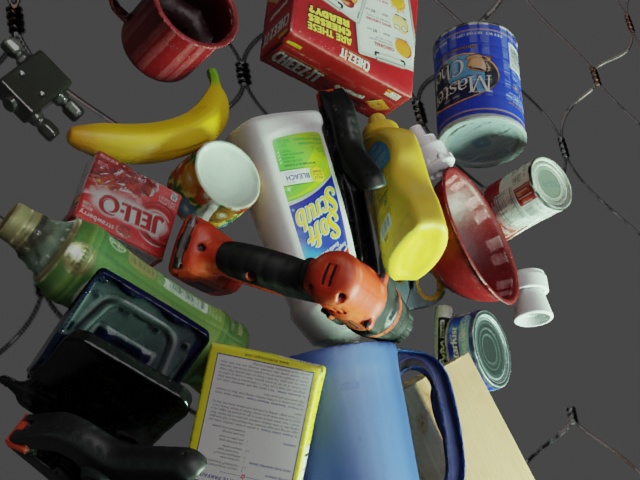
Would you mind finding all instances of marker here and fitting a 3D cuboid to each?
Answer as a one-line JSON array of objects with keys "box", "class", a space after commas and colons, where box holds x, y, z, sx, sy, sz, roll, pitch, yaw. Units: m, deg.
[{"box": [0.127, 0.124, 1.106, 0.020, 0.020, 0.121, 24, 54, -27], "class": "marker"}]

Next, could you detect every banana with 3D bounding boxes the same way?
[{"box": [-0.146, -0.105, 1.001, 0.070, 0.037, 0.197, 42, 42, 14], "class": "banana"}]

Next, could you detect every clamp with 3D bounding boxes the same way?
[{"box": [-0.152, 0.179, 0.792, 0.039, 0.172, 0.120, -47, 143, -47], "class": "clamp"}, {"box": [0.031, -0.081, 1.071, 0.036, 0.165, 0.210, -8, 60, -8], "class": "clamp"}]

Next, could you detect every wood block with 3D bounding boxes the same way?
[{"box": [0.134, 0.226, 1.008, 0.090, 0.090, 0.206, -21, 81, -44], "class": "wood block"}]

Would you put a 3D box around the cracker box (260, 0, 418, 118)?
[{"box": [0.025, -0.261, 1.198, 0.164, 0.072, 0.213, 24, 55, -26], "class": "cracker box"}]

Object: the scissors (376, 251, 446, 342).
[{"box": [0.090, 0.082, 1.101, 0.096, 0.016, 0.201, 25, 53, -27], "class": "scissors"}]

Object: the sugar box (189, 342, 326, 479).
[{"box": [-0.058, 0.176, 0.840, 0.093, 0.048, 0.176, 12, 86, 6], "class": "sugar box"}]

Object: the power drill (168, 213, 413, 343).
[{"box": [-0.021, 0.037, 0.916, 0.184, 0.188, 0.057, 43, 62, -63], "class": "power drill"}]

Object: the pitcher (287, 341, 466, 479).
[{"box": [0.037, 0.211, 0.904, 0.144, 0.149, 0.243, 5, 67, -49], "class": "pitcher"}]

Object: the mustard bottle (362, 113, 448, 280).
[{"box": [0.078, -0.059, 1.108, 0.058, 0.096, 0.191, -1, 52, -17], "class": "mustard bottle"}]

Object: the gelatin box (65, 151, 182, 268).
[{"box": [-0.171, -0.025, 0.937, 0.089, 0.030, 0.073, 30, 51, -23], "class": "gelatin box"}]

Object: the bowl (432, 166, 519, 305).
[{"box": [0.152, 0.005, 1.146, 0.162, 0.055, 0.162, 45, 30, -35], "class": "bowl"}]

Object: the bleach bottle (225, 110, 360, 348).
[{"box": [-0.007, 0.001, 1.036, 0.102, 0.068, 0.251, -11, 77, -41], "class": "bleach bottle"}]

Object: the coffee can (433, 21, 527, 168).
[{"box": [0.186, -0.171, 1.257, 0.102, 0.103, 0.140, 20, 56, -30], "class": "coffee can"}]

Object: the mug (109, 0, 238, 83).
[{"box": [-0.148, -0.209, 1.021, 0.117, 0.082, 0.093, 28, 52, -25], "class": "mug"}]

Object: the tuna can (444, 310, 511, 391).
[{"box": [0.166, 0.117, 1.115, 0.086, 0.034, 0.086, 30, 51, -46], "class": "tuna can"}]

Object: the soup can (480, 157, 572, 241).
[{"box": [0.228, -0.044, 1.223, 0.068, 0.102, 0.068, 18, 57, -31], "class": "soup can"}]
